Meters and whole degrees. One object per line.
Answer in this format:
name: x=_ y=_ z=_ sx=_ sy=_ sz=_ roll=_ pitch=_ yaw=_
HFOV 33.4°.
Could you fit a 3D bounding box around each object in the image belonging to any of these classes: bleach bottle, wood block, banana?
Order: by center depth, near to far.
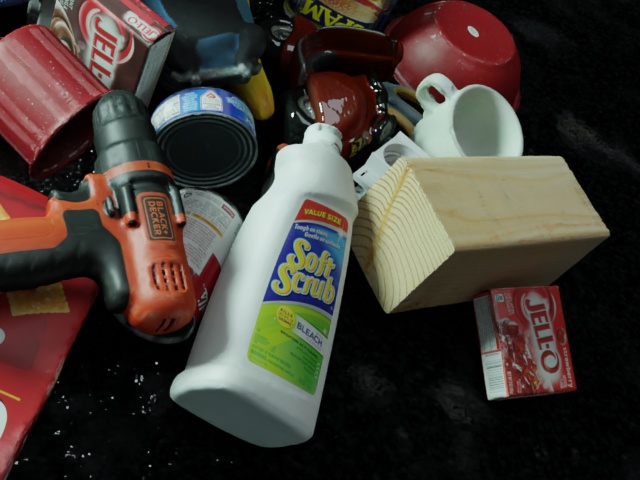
bleach bottle: x=-0.027 y=0.016 z=0.775 sx=0.102 sy=0.068 sz=0.250 roll=36 pitch=52 yaw=-32
wood block: x=0.131 y=-0.009 z=0.879 sx=0.205 sy=0.091 sz=0.090 roll=-5 pitch=59 yaw=-42
banana: x=-0.072 y=-0.179 z=0.956 sx=0.037 sy=0.070 sz=0.198 roll=-8 pitch=66 yaw=-10

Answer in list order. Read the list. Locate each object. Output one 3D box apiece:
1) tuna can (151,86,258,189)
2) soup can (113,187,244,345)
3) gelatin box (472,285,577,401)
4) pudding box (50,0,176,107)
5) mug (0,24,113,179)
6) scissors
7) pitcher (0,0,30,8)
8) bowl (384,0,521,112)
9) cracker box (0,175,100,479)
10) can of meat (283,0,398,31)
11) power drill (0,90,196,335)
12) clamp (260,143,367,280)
tuna can: x=-0.093 y=-0.081 z=0.851 sx=0.086 sy=0.086 sz=0.034 roll=10 pitch=48 yaw=-21
soup can: x=-0.103 y=0.017 z=0.777 sx=0.068 sy=0.069 sz=0.102 roll=29 pitch=45 yaw=-3
gelatin box: x=0.166 y=0.083 z=0.868 sx=0.073 sy=0.030 sz=0.089 roll=-1 pitch=78 yaw=-30
pudding box: x=-0.170 y=-0.149 z=0.846 sx=0.090 sy=0.114 sz=0.039 roll=40 pitch=50 yaw=9
mug: x=-0.207 y=-0.107 z=0.811 sx=0.081 sy=0.093 sz=0.117 roll=45 pitch=8 yaw=3
scissors: x=0.034 y=-0.146 z=1.020 sx=0.202 sy=0.016 sz=0.096 roll=31 pitch=46 yaw=-1
pitcher: x=-0.224 y=-0.283 z=0.830 sx=0.145 sy=0.243 sz=0.149 roll=-56 pitch=130 yaw=-26
bowl: x=0.146 y=-0.193 z=1.090 sx=0.162 sy=0.055 sz=0.162 roll=14 pitch=48 yaw=-16
cracker box: x=-0.239 y=0.050 z=0.675 sx=0.164 sy=0.072 sz=0.213 roll=25 pitch=46 yaw=-8
can of meat: x=0.027 y=-0.247 z=1.052 sx=0.102 sy=0.084 sz=0.057 roll=26 pitch=47 yaw=-7
power drill: x=-0.177 y=-0.025 z=0.677 sx=0.187 sy=0.057 sz=0.184 roll=0 pitch=57 yaw=-30
clamp: x=-0.006 y=0.001 z=0.862 sx=0.120 sy=0.039 sz=0.171 roll=-21 pitch=68 yaw=-44
